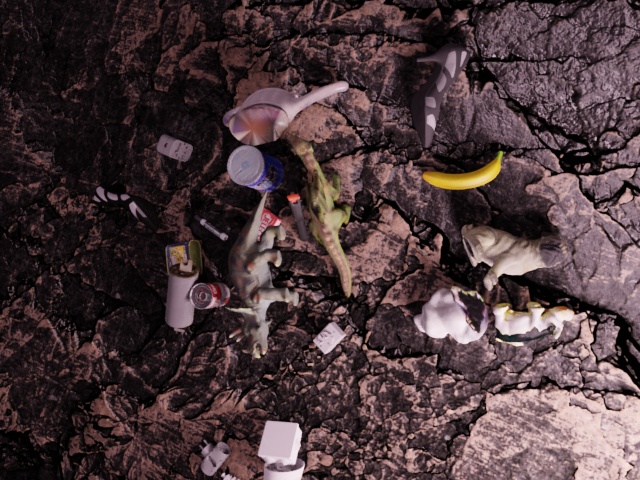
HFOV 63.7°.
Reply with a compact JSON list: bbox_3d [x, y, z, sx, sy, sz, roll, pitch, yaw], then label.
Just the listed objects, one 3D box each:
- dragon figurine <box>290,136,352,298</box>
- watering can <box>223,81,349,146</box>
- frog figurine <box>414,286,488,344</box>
[{"bbox_3d":[0.004,-0.063,1.250,0.122,0.241,0.414,-19,77,12],"label":"dragon figurine"},{"bbox_3d":[-0.101,-0.342,1.338,0.347,0.229,0.102,-11,121,13],"label":"watering can"},{"bbox_3d":[0.307,0.182,1.209,0.138,0.124,0.156,52,138,7],"label":"frog figurine"}]
